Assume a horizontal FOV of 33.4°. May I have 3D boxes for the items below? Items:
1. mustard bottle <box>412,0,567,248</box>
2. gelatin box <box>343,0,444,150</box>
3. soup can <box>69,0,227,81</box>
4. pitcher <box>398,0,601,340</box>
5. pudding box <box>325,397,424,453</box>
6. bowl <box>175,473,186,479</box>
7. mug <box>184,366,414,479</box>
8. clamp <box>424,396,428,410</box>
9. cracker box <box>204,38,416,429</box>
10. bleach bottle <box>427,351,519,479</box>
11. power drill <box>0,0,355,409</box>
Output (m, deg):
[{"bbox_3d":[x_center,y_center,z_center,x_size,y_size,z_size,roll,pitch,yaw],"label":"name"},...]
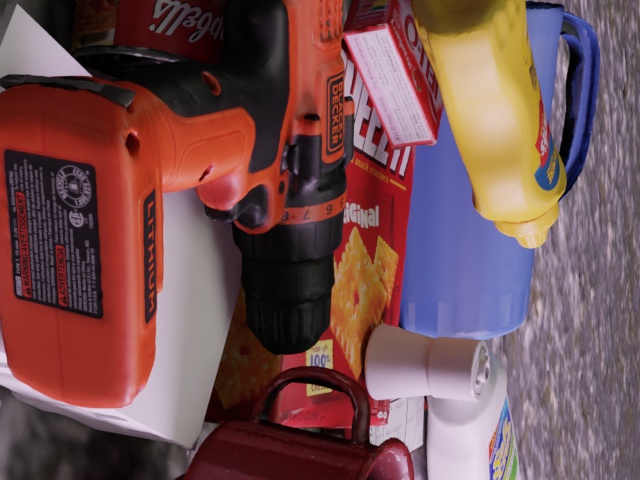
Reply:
[{"bbox_3d":[0.104,-0.069,0.615,0.096,0.058,0.191,-80,154,-46],"label":"mustard bottle"},{"bbox_3d":[0.047,-0.107,0.604,0.089,0.030,0.073,61,33,-40],"label":"gelatin box"},{"bbox_3d":[-0.070,-0.120,0.468,0.068,0.069,0.102,20,75,-63],"label":"soup can"},{"bbox_3d":[0.112,-0.056,0.777,0.144,0.149,0.243,-31,124,-60],"label":"pitcher"},{"bbox_3d":[0.041,0.117,0.770,0.113,0.039,0.090,-8,102,-62],"label":"pudding box"},{"bbox_3d":[-0.083,0.183,0.502,0.161,0.055,0.162,-17,109,-63],"label":"bowl"},{"bbox_3d":[-0.010,0.114,0.474,0.093,0.082,0.117,5,94,-66],"label":"mug"},{"bbox_3d":[0.119,0.059,0.919,0.209,0.036,0.164,-49,141,-47],"label":"clamp"},{"bbox_3d":[-0.004,0.001,0.619,0.164,0.072,0.214,22,74,-64],"label":"cracker box"},{"bbox_3d":[0.118,0.162,0.854,0.251,0.068,0.102,72,38,-55],"label":"bleach bottle"},{"bbox_3d":[-0.044,-0.011,0.411,0.187,0.057,0.184,-40,133,-58],"label":"power drill"}]
